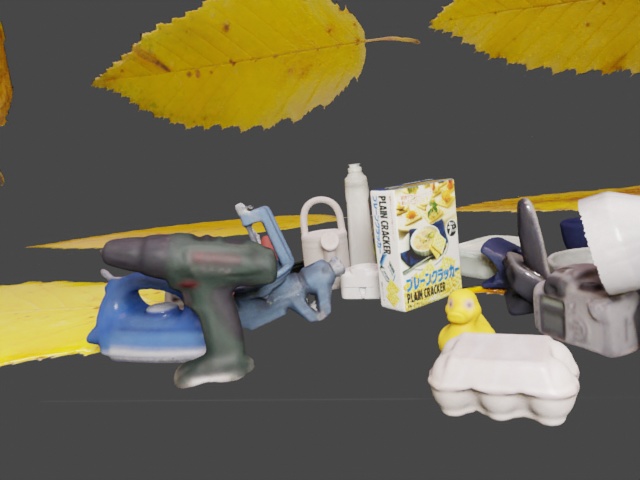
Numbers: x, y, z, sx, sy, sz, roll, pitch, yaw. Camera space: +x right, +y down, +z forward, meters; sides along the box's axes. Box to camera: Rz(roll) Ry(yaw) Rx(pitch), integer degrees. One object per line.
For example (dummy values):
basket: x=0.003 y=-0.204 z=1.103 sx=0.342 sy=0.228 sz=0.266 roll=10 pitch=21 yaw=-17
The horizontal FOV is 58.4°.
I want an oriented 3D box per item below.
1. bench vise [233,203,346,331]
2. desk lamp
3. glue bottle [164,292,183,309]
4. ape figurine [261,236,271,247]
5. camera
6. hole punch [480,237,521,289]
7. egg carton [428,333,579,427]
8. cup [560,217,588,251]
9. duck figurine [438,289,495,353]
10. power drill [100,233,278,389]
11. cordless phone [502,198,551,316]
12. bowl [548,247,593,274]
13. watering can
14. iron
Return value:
bench vise: x=-0.069 y=0.036 z=1.000 sx=0.208 sy=0.220 sz=0.121 roll=-11 pitch=11 yaw=-27
desk lamp: x=0.407 y=0.042 z=0.653 sx=0.202 sy=0.213 sz=0.118 roll=-1 pitch=11 yaw=28
glue bottle: x=-0.251 y=0.074 z=1.045 sx=0.078 sy=0.173 sz=0.037 roll=-5 pitch=10 yaw=11
ape figurine: x=-0.128 y=0.034 z=1.459 sx=0.077 sy=0.092 sz=0.076 roll=-3 pitch=10 yaw=22
camera: x=0.383 y=0.082 z=0.778 sx=0.137 sy=0.101 sz=0.143 roll=-10 pitch=10 yaw=-19
hole punch: x=0.361 y=0.042 z=1.071 sx=0.100 sy=0.091 sz=0.109 roll=0 pitch=11 yaw=36
egg carton: x=0.196 y=0.146 z=0.614 sx=0.150 sy=0.069 sz=0.107 roll=-2 pitch=10 yaw=24
cup: x=0.540 y=0.007 z=1.147 sx=0.092 sy=0.095 sz=0.117 roll=-9 pitch=10 yaw=-14
duck figurine: x=0.200 y=0.108 z=0.789 sx=0.077 sy=0.086 sz=0.105 roll=-1 pitch=11 yaw=30
power drill: x=-0.167 y=0.089 z=0.783 sx=0.230 sy=0.208 sz=0.075 roll=-8 pitch=9 yaw=-9
cordless phone: x=0.343 y=0.019 z=0.930 sx=0.094 sy=0.185 sz=0.148 roll=-5 pitch=9 yaw=10
bowl: x=0.460 y=0.061 z=0.932 sx=0.167 sy=0.075 sz=0.167 roll=-6 pitch=9 yaw=1
watering can: x=0.013 y=0.004 z=1.221 sx=0.101 sy=0.194 sz=0.172 roll=-12 pitch=11 yaw=-28
iron: x=-0.243 y=0.111 z=0.907 sx=0.257 sy=0.141 sz=0.119 roll=-3 pitch=10 yaw=20
